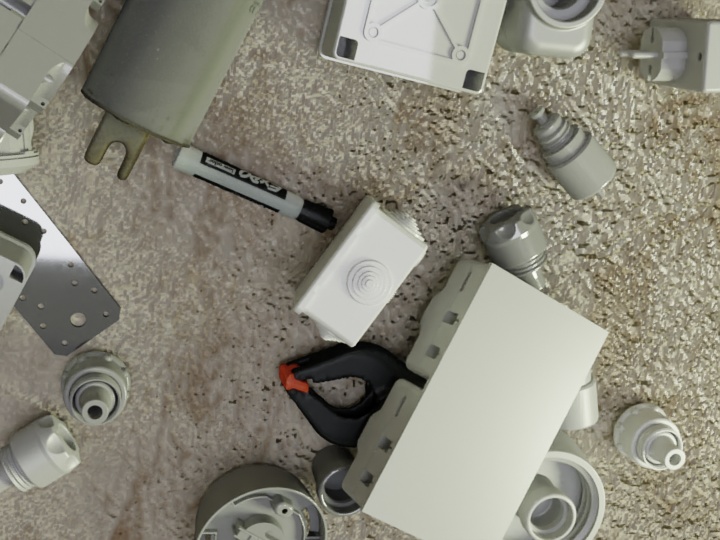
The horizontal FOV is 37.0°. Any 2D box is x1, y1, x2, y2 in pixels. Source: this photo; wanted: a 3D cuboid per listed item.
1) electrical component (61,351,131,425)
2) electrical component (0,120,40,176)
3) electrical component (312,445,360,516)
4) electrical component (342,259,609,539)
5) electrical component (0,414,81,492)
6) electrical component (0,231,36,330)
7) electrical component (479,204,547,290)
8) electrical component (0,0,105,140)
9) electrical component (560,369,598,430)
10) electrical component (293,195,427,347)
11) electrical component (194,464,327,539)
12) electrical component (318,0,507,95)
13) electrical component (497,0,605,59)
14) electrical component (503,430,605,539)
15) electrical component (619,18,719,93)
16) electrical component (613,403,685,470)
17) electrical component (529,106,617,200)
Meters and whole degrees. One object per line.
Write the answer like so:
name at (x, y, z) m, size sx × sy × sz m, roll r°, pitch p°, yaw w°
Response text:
electrical component at (-0.180, 0.085, 0.731) m, size 0.048 × 0.062 × 0.048 m, roll -3°, pitch 105°, yaw -12°
electrical component at (-0.241, -0.084, 0.664) m, size 0.080 × 0.080 × 0.051 m, roll -5°, pitch 100°, yaw -12°
electrical component at (-0.015, 0.154, 0.795) m, size 0.040 × 0.046 × 0.040 m, roll -3°, pitch 105°, yaw -12°
electrical component at (0.078, 0.098, 0.759) m, size 0.105 × 0.060 × 0.186 m, roll 29°, pitch 86°, yaw -20°
electrical component at (-0.229, 0.131, 0.742) m, size 0.062 × 0.043 × 0.043 m, roll -31°, pitch 109°, yaw -2°
electrical component at (-0.275, 0.000, 0.687) m, size 0.113 × 0.057 × 0.078 m, roll 28°, pitch 99°, yaw -17°
electrical component at (0.116, -0.013, 0.784) m, size 0.043 × 0.043 × 0.062 m, roll -29°, pitch 110°, yaw -4°
electrical component at (-0.173, -0.162, 0.607) m, size 0.060 × 0.105 × 0.186 m, roll 33°, pitch 67°, yaw -21°
electrical component at (0.160, 0.085, 0.820) m, size 0.040 × 0.040 × 0.078 m, roll -11°, pitch 106°, yaw -10°
electrical component at (0.000, 0.000, 0.732) m, size 0.048 × 0.099 × 0.099 m, roll 36°, pitch 94°, yaw -6°
electrical component at (-0.074, 0.193, 0.782) m, size 0.099 × 0.064 × 0.099 m, roll -3°, pitch 105°, yaw -12°
electrical component at (0.038, -0.181, 0.715) m, size 0.109 × 0.056 × 0.108 m, roll 11°, pitch 101°, yaw -15°
electrical component at (0.130, -0.194, 0.731) m, size 0.054 × 0.059 × 0.095 m, roll 3°, pitch 104°, yaw -14°
electrical component at (0.136, 0.178, 0.828) m, size 0.108 × 0.060 × 0.108 m, roll -3°, pitch 105°, yaw -12°
electrical component at (0.220, -0.151, 0.750) m, size 0.076 × 0.083 × 0.047 m, roll -3°, pitch 105°, yaw -12°
electrical component at (0.230, 0.135, 0.838) m, size 0.048 × 0.062 × 0.048 m, roll -3°, pitch 105°, yaw -12°
electrical component at (0.150, -0.086, 0.774) m, size 0.040 × 0.040 × 0.078 m, roll -44°, pitch 109°, yaw 1°
